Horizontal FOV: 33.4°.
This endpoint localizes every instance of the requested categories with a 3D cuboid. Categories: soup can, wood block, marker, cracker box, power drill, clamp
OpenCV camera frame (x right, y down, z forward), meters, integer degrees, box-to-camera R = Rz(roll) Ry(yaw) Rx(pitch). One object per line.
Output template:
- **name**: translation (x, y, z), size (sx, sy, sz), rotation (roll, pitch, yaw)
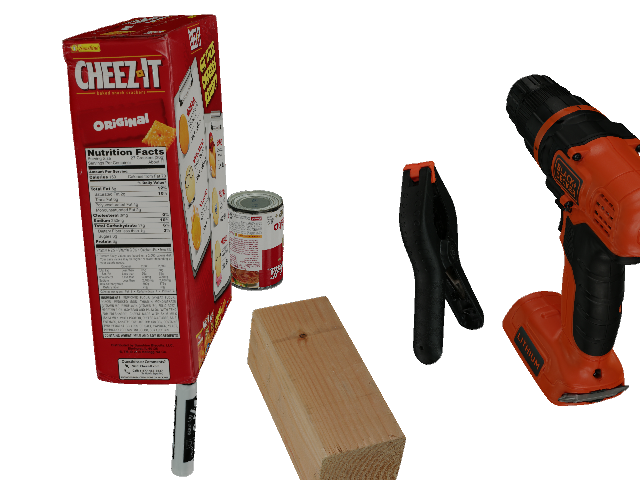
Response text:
- **soup can**: translation (-0.077, -0.001, 1.259), size (0.068, 0.102, 0.068), rotation (1, 24, -1)
- **wood block**: translation (0.001, 0.165, 1.116), size (0.090, 0.090, 0.206), rotation (-10, 43, -20)
- **marker**: translation (-0.111, 0.141, 0.875), size (0.020, 0.121, 0.020), rotation (5, 27, -3)
- **cracker box**: translation (-0.107, -0.034, 0.701), size (0.072, 0.214, 0.164), rotation (-1, 15, 5)
- **power drill**: translation (0.164, 0.001, 0.712), size (0.057, 0.188, 0.184), rotation (-9, 36, -11)
- **clamp**: translation (0.097, 0.021, 0.925), size (0.039, 0.171, 0.120), rotation (-12, 15, 26)
